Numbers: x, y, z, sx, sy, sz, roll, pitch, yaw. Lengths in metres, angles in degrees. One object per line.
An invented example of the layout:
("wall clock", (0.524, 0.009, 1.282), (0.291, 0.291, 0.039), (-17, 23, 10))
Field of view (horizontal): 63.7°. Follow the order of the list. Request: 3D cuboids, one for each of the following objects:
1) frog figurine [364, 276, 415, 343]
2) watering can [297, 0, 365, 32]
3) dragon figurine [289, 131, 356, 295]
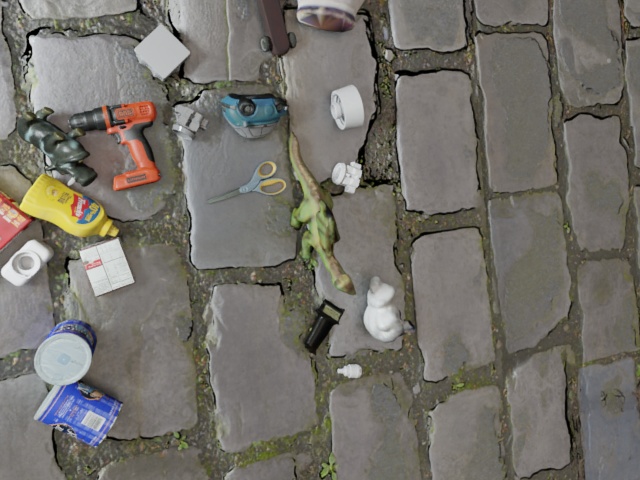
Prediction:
("frog figurine", (0.155, 0.179, 1.316), (0.122, 0.140, 0.157), (-30, 124, 12))
("watering can", (0.063, -0.632, 1.294), (0.347, 0.104, 0.224), (4, 91, -20))
("dragon figurine", (0.004, -0.061, 1.213), (0.123, 0.243, 0.407), (-19, 100, -13))
